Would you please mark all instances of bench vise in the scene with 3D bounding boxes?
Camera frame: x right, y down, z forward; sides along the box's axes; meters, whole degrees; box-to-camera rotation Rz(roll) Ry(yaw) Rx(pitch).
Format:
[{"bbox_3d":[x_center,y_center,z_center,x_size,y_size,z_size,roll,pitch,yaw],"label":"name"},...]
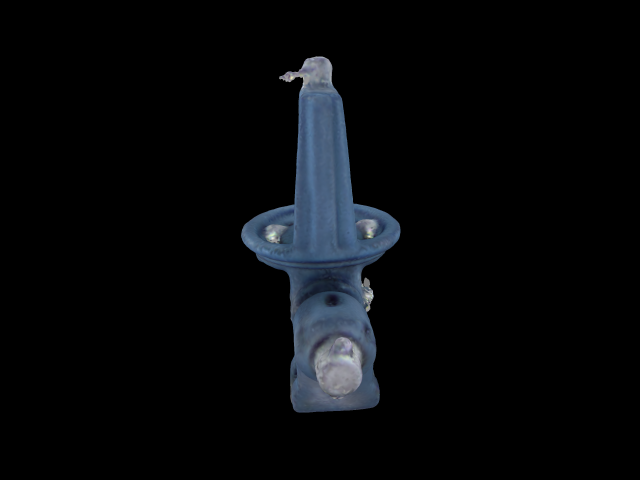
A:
[{"bbox_3d":[0.015,-0.001,0.404,0.122,0.220,0.206,-14,39,-18],"label":"bench vise"}]
